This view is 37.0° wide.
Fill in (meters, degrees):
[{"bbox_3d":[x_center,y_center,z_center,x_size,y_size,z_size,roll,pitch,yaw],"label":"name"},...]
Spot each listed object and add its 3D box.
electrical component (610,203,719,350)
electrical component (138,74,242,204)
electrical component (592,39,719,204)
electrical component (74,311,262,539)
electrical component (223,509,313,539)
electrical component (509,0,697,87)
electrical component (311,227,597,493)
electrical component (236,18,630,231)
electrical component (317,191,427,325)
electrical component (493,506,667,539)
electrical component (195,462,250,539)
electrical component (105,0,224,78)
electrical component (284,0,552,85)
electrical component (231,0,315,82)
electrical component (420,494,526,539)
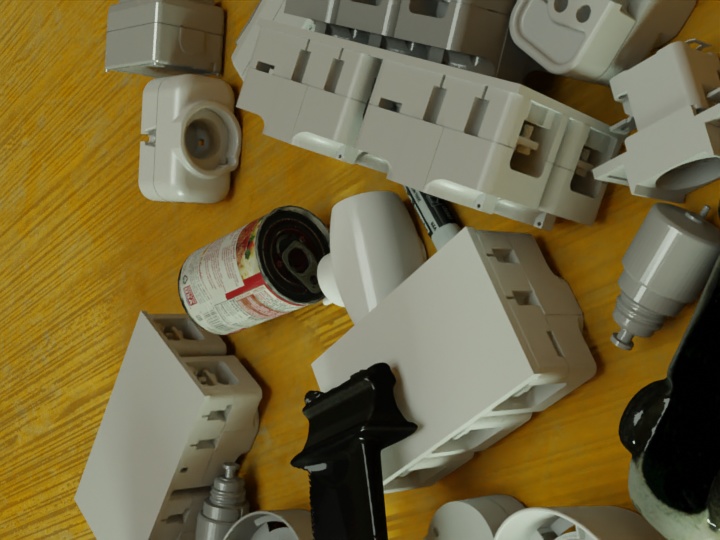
[{"bbox_3d":[0.145,0.004,0.520,0.040,0.040,0.078,46,121,39],"label":"electrical component"},{"bbox_3d":[-0.130,-0.099,0.823,0.059,0.054,0.095,5,92,48],"label":"electrical component"},{"bbox_3d":[0.152,-0.071,0.513,0.081,0.042,0.063,-28,67,44],"label":"electrical component"},{"bbox_3d":[-0.148,0.138,0.829,0.105,0.060,0.186,44,120,40],"label":"electrical component"},{"bbox_3d":[-0.052,0.213,0.734,0.099,0.064,0.099,-14,67,38],"label":"electrical component"},{"bbox_3d":[0.127,-0.142,0.531,0.053,0.059,0.095,50,124,37],"label":"electrical component"},{"bbox_3d":[0.050,0.055,0.608,0.150,0.062,0.089,-43,58,38],"label":"electrical component"},{"bbox_3d":[0.032,-0.077,0.582,0.186,0.105,0.060,24,99,41],"label":"electrical component"},{"bbox_3d":[0.000,0.000,0.680,0.079,0.044,0.077,-27,69,45],"label":"electrical component"},{"bbox_3d":[0.112,0.164,0.531,0.099,0.064,0.099,-2,87,48],"label":"electrical component"},{"bbox_3d":[-0.098,0.180,0.787,0.040,0.040,0.078,12,97,48],"label":"electrical component"},{"bbox_3d":[-0.159,-0.185,0.853,0.096,0.062,0.061,6,93,48],"label":"electrical component"},{"bbox_3d":[0.037,-0.150,0.609,0.150,0.089,0.061,26,108,46],"label":"electrical component"},{"bbox_3d":[-0.040,-0.148,0.718,0.096,0.062,0.061,-54,52,32],"label":"electrical component"},{"bbox_3d":[0.034,0.181,0.612,0.138,0.074,0.052,-53,52,33],"label":"electrical component"}]
